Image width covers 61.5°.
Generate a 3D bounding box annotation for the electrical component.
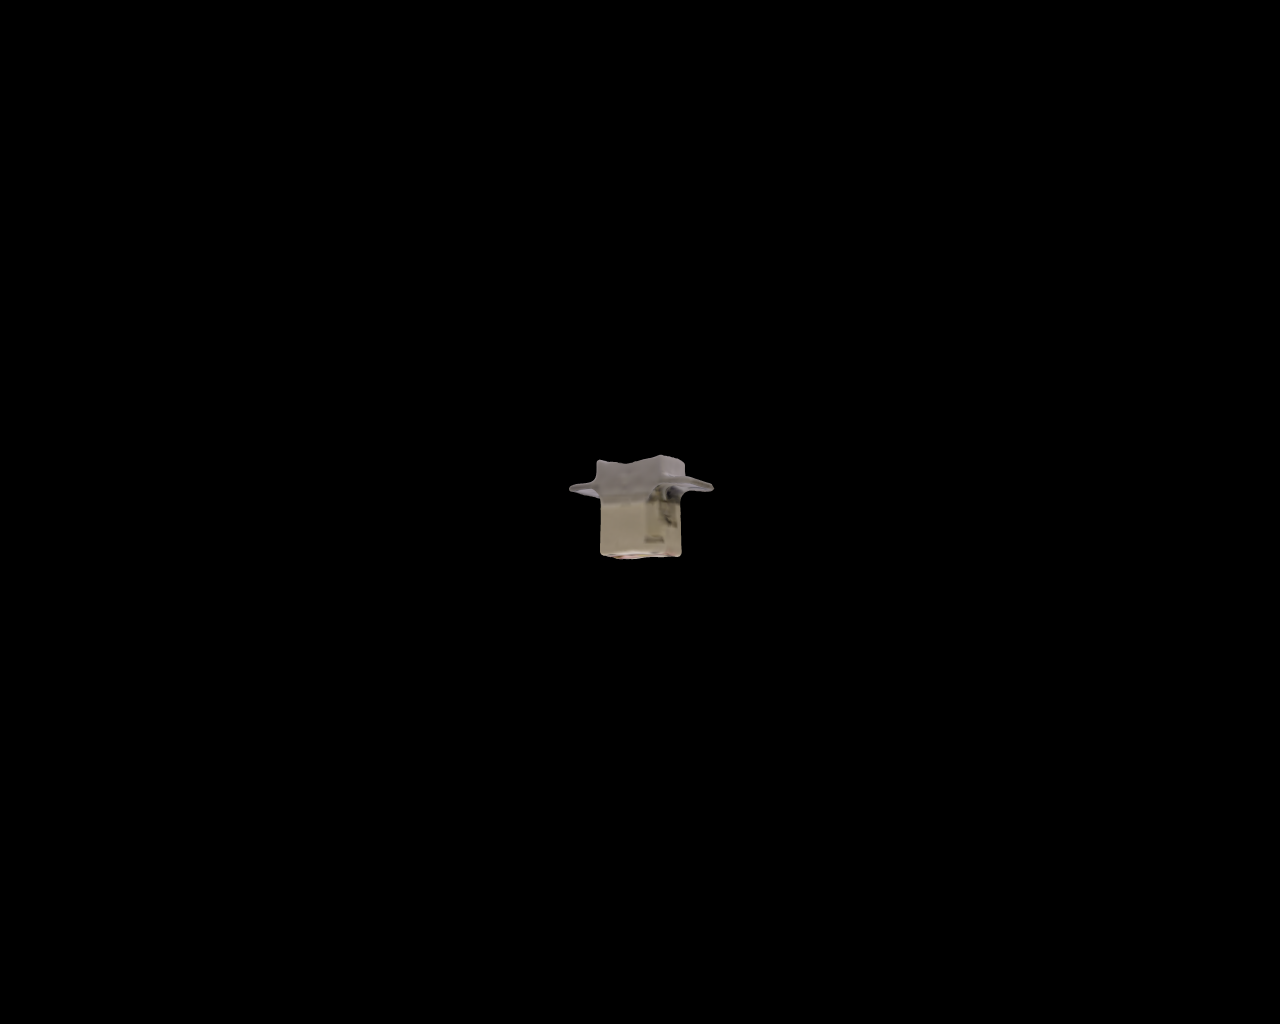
[{"bbox_3d":[0.001,-0.003,0.650,0.081,0.063,0.042,-3,-7,26],"label":"electrical component"}]
